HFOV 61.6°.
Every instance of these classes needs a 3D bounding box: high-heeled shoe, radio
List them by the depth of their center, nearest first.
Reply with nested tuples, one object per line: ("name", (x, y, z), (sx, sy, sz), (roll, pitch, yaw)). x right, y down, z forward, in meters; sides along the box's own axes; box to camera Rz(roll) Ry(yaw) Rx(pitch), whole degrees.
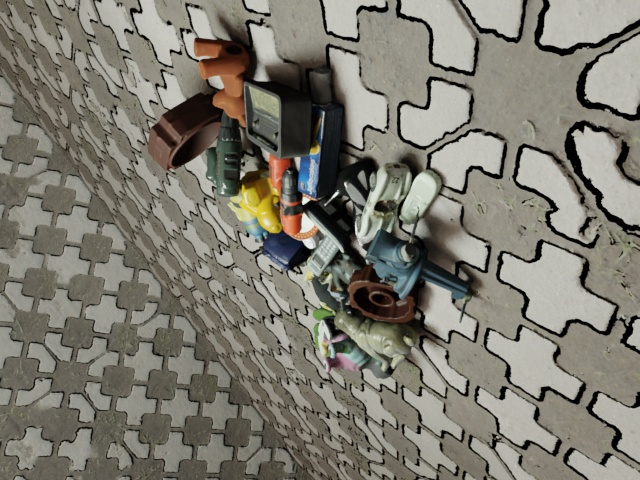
("radio", (-0.093, -0.256, 1.131), (0.230, 0.073, 0.131), (-137, 44, -57))
("high-heeled shoe", (0.123, -0.063, 1.178), (0.248, 0.086, 0.145), (39, 119, -22))

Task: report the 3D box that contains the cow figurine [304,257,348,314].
("cow figurine", (0.010, 0.126, 1.493), (0.167, 0.098, 0.068), (46, 152, -1))

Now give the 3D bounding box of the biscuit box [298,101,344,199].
("biscuit box", (0.000, -0.188, 1.129), (0.059, 0.063, 0.202), (30, 129, 34))

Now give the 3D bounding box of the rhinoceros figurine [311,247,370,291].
("rhinoceros figurine", (0.060, 0.066, 1.390), (0.191, 0.073, 0.111), (26, 135, 40))

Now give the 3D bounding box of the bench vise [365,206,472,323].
("bench vise", (0.209, 0.062, 1.101), (0.241, 0.129, 0.223), (26, 154, 1))

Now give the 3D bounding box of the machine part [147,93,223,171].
("machine part", (-0.357, -0.286, 1.445), (0.087, 0.201, 0.201), (47, 151, 1))

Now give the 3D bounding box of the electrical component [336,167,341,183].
("electrical component", (0.013, -0.147, 1.227), (0.102, 0.045, 0.078), (39, 148, 22))

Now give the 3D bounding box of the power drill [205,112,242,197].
("power drill", (-0.254, -0.228, 1.443), (0.207, 0.086, 0.232), (2, 93, 64))

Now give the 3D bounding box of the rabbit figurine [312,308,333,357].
("rabbit figurine", (0.059, 0.255, 1.595), (0.159, 0.121, 0.170), (51, 135, 16))

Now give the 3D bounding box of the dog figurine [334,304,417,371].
("dog figurine", (0.135, 0.223, 1.350), (0.190, 0.121, 0.172), (38, 138, -1))

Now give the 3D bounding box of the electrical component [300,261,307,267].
("electrical component", (-0.063, 0.052, 1.597), (0.094, 0.021, 0.063), (1, 125, 55))

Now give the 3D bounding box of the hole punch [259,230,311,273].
("hole punch", (-0.090, 0.013, 1.503), (0.142, 0.116, 0.092), (36, 140, 26))

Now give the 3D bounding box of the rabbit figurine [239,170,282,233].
("rabbit figurine", (-0.158, -0.096, 1.460), (0.163, 0.122, 0.173), (18, 138, 52))

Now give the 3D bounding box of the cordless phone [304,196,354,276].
("cordless phone", (-0.004, -0.004, 1.324), (0.147, 0.089, 0.184), (45, 134, 12))

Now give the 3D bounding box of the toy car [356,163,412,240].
("toy car", (0.126, -0.071, 1.083), (0.201, 0.073, 0.056), (105, 155, -44))

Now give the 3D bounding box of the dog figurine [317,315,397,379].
("dog figurine", (0.114, 0.292, 1.471), (0.192, 0.219, 0.108), (-105, 24, -48))

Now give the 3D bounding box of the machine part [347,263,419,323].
("machine part", (0.151, 0.128, 1.273), (0.179, 0.056, 0.179), (15, 144, 11))

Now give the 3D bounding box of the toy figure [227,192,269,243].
("toy figure", (-0.197, -0.078, 1.584), (0.089, 0.082, 0.180), (-9, 111, 46))

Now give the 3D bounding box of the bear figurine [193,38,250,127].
("bear figurine", (-0.221, -0.360, 1.250), (0.195, 0.132, 0.120), (107, 150, -53))
